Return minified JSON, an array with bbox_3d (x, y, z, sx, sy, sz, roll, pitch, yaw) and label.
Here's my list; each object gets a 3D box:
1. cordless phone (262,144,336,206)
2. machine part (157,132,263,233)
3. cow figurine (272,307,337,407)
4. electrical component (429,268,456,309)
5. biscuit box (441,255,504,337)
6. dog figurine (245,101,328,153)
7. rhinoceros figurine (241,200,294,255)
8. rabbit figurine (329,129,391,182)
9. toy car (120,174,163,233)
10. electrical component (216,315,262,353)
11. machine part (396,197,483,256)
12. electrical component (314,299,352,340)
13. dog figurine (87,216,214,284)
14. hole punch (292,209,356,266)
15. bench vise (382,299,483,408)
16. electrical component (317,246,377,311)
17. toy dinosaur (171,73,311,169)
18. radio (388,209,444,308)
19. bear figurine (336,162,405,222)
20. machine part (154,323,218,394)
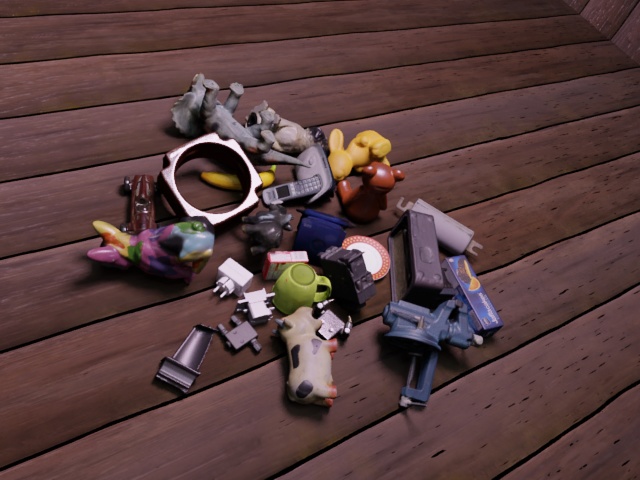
[{"bbox_3d":[-0.061,-0.152,1.354,0.184,0.088,0.147,-13,64,-5],"label":"cordless phone"},{"bbox_3d":[-0.250,-0.126,1.225,0.201,0.087,0.201,-32,87,-26],"label":"machine part"},{"bbox_3d":[-0.031,0.225,1.063,0.127,0.085,0.195,5,58,-9],"label":"cow figurine"},{"bbox_3d":[0.276,0.131,1.247,0.048,0.074,0.119,4,55,-16],"label":"electrical component"},{"bbox_3d":[0.353,0.134,1.276,0.063,0.059,0.203,-7,56,-23],"label":"biscuit box"},{"bbox_3d":[-0.090,-0.289,1.451,0.190,0.121,0.172,4,36,-44],"label":"dog figurine"},{"bbox_3d":[-0.115,-0.036,1.211,0.112,0.073,0.190,-20,19,7],"label":"rhinoceros figurine"},{"bbox_3d":[0.084,-0.227,1.437,0.173,0.121,0.162,-34,67,-15],"label":"rabbit figurine"},{"bbox_3d":[-0.395,-0.075,1.197,0.089,0.053,0.202,0,54,-15],"label":"toy car"},{"bbox_3d":[-0.161,0.196,1.082,0.063,0.021,0.094,-32,69,-34],"label":"electrical component"},{"bbox_3d":[0.303,-0.031,1.378,0.243,0.079,0.079,32,50,7],"label":"machine part"},{"bbox_3d":[0.019,0.174,1.143,0.078,0.045,0.102,-29,67,-35],"label":"electrical component"},{"bbox_3d":[-0.341,0.009,1.074,0.219,0.191,0.108,13,55,-29],"label":"dog figurine"},{"bbox_3d":[-0.003,-0.004,1.235,0.142,0.115,0.092,18,58,-4],"label":"hole punch"},{"bbox_3d":[0.224,0.236,1.125,0.223,0.129,0.240,22,69,-13],"label":"bench vise"},{"bbox_3d":[0.060,0.086,1.168,0.058,0.115,0.134,-28,110,-32],"label":"electrical component"},{"bbox_3d":[-0.217,-0.262,1.335,0.405,0.192,0.131,47,41,6],"label":"toy dinosaur"},{"bbox_3d":[0.219,0.048,1.252,0.073,0.131,0.230,11,51,-13],"label":"radio"},{"bbox_3d":[0.122,-0.137,1.322,0.120,0.195,0.132,2,52,-14],"label":"bear figurine"},{"bbox_3d":[-0.250,0.218,1.025,0.084,0.039,0.139,24,51,8],"label":"machine part"}]
